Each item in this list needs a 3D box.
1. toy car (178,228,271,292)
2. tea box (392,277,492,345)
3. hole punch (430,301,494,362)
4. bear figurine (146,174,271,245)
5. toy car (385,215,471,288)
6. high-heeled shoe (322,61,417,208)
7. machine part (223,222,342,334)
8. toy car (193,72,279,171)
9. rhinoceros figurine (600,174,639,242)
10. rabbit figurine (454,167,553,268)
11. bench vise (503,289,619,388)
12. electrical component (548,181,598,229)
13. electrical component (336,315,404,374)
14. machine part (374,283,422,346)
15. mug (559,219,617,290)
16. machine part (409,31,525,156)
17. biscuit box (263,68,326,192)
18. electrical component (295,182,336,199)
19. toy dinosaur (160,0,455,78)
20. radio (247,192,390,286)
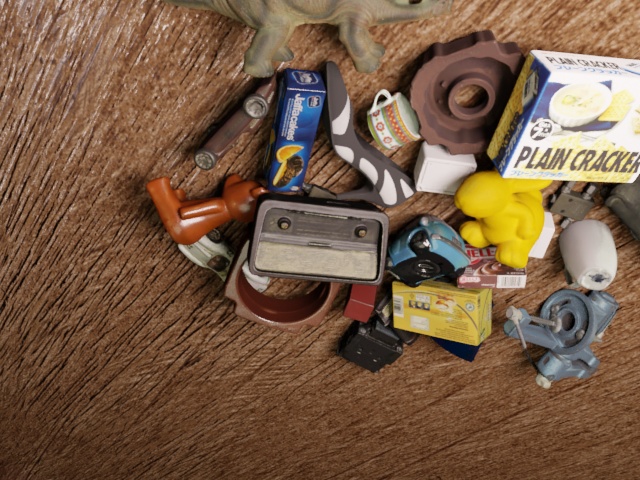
[{"bbox_3d":[-0.190,0.045,1.082,0.201,0.056,0.073,39,128,-19],"label":"toy car"},{"bbox_3d":[0.222,0.122,0.984,0.170,0.068,0.098,8,108,36],"label":"tea box"},{"bbox_3d":[0.272,0.167,1.058,0.116,0.092,0.142,14,135,7],"label":"hole punch"},{"bbox_3d":[-0.186,-0.073,0.957,0.196,0.120,0.132,-26,78,2],"label":"bear figurine"},{"bbox_3d":[0.183,0.012,0.932,0.109,0.103,0.162,34,145,-21],"label":"toy car"},{"bbox_3d":[0.083,-0.159,0.839,0.145,0.086,0.248,-11,121,-5],"label":"high-heeled shoe"},{"bbox_3d":[-0.067,0.064,1.015,0.201,0.087,0.200,19,115,-13],"label":"machine part"},{"bbox_3d":[-0.129,-0.185,0.849,0.053,0.089,0.202,41,126,-21],"label":"toy car"},{"bbox_3d":[0.511,-0.022,0.820,0.190,0.112,0.073,44,124,-14],"label":"rhinoceros figurine"},{"bbox_3d":[0.279,-0.053,0.820,0.173,0.122,0.162,27,110,-39],"label":"rabbit figurine"},{"bbox_3d":[0.425,0.174,0.990,0.240,0.129,0.223,16,127,-24],"label":"bench vise"},{"bbox_3d":[0.405,-0.059,0.872,0.063,0.021,0.094,17,133,-1],"label":"electrical component"},{"bbox_3d":[0.114,0.221,1.162,0.115,0.058,0.134,25,132,-11],"label":"electrical component"},{"bbox_3d":[0.158,0.157,1.079,0.039,0.084,0.138,5,142,48],"label":"machine part"},{"bbox_3d":[0.439,0.037,0.889,0.081,0.107,0.109,21,130,-3],"label":"mug"},{"bbox_3d":[0.216,-0.207,0.768,0.179,0.056,0.179,6,132,7],"label":"machine part"},{"bbox_3d":[-0.043,-0.167,0.844,0.063,0.059,0.202,1,137,-15],"label":"biscuit box"},{"bbox_3d":[-0.008,-0.059,0.960,0.102,0.045,0.078,19,104,-6],"label":"electrical component"},{"bbox_3d":[-0.058,-0.324,0.706,0.472,0.105,0.198,0,123,2],"label":"toy dinosaur"},{"bbox_3d":[-0.002,-0.003,0.902,0.230,0.073,0.131,5,104,-13],"label":"radio"}]
